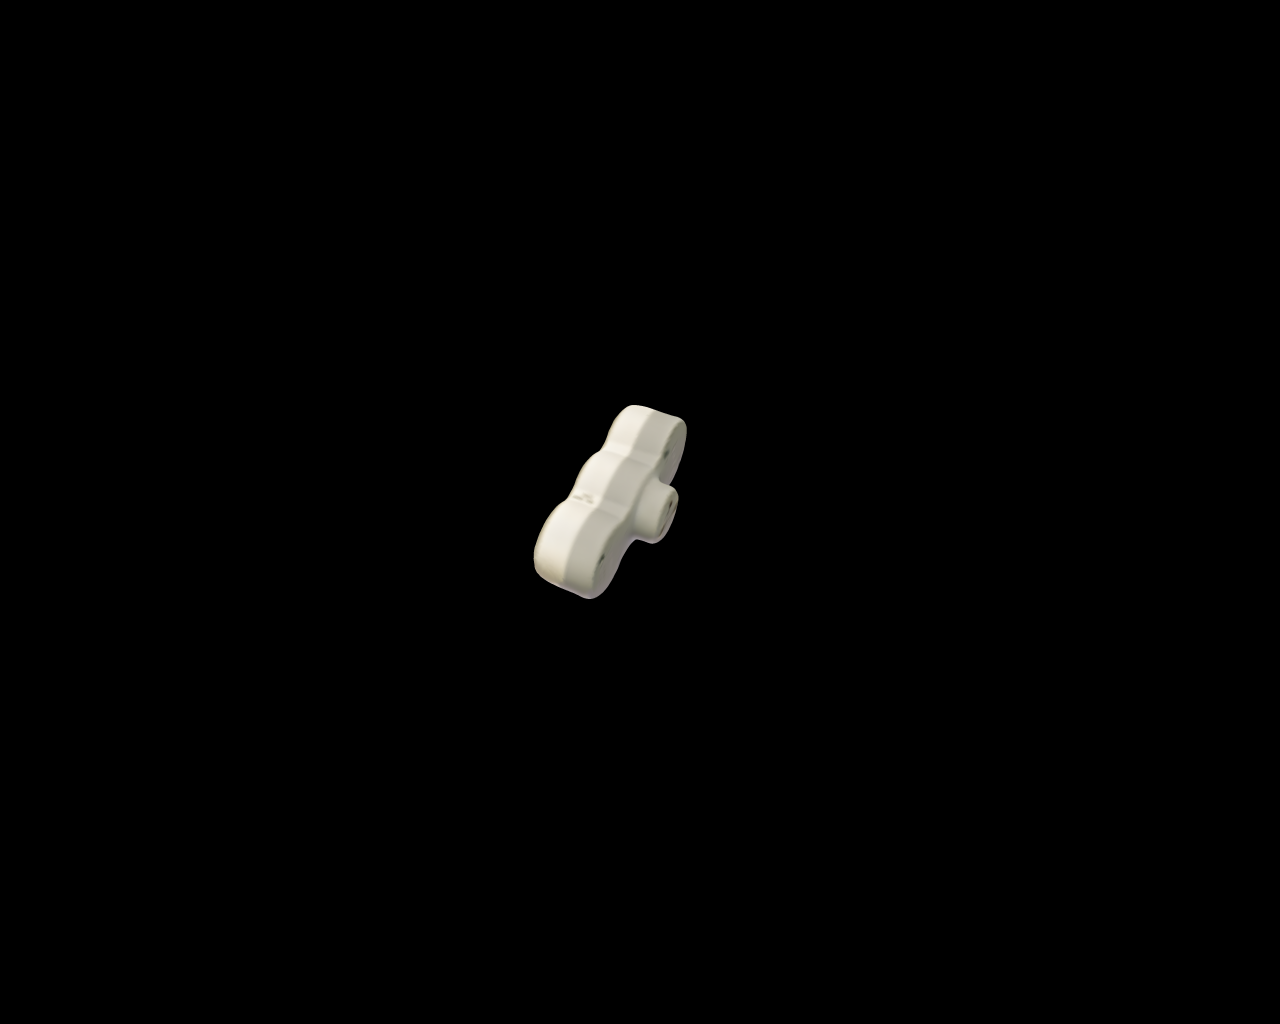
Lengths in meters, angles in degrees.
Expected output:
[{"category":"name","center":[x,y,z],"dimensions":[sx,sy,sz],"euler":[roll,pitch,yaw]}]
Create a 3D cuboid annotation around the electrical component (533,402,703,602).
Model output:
[{"category":"electrical component","center":[0.001,-0.003,0.650],"dimensions":[0.074,0.138,0.052],"euler":[21,-36,16]}]
